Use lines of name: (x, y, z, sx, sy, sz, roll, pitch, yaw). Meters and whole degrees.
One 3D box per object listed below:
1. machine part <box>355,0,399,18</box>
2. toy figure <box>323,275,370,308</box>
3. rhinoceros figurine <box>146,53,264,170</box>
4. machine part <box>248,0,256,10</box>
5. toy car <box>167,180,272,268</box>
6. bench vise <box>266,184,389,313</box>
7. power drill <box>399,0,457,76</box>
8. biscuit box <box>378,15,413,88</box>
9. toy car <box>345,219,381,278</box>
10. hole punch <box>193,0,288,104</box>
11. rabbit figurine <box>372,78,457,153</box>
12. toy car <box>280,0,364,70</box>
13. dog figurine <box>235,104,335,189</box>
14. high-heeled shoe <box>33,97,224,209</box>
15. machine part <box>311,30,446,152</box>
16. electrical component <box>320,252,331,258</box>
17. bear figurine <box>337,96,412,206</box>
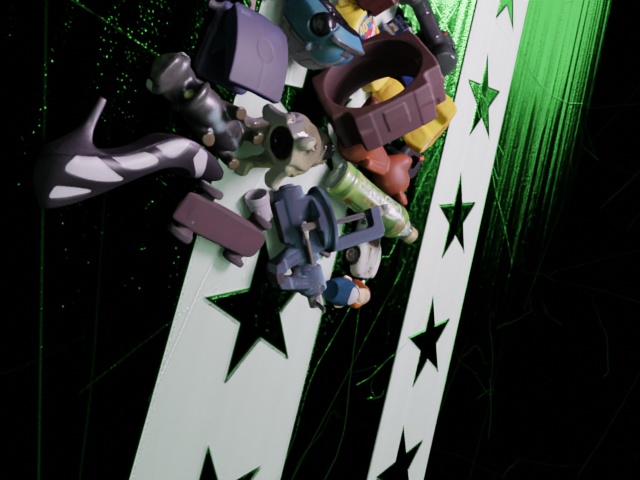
machine part: (0.088, -0.495, 0.962, 0.179, 0.056, 0.179, 29, 53, -47)
toy figure: (0.063, 0.111, 1.114, 0.064, 0.058, 0.154, -46, 149, 19)
rhinoceros figurine: (-0.153, -0.175, 0.726, 0.073, 0.112, 0.190, -44, 151, -1)
machine part: (-0.088, -0.445, 0.774, 0.079, 0.079, 0.243, 5, 93, -53)
toy car: (-0.146, -0.022, 0.789, 0.089, 0.053, 0.202, -52, 149, 3)
bench vise: (0.020, -0.002, 0.939, 0.241, 0.129, 0.223, -17, 88, -19)
power drill: (0.235, -0.470, 1.168, 0.232, 0.086, 0.207, -86, 153, -46)
biscuit box: (0.191, -0.374, 1.151, 0.059, 0.063, 0.202, -32, 137, 11)
toy car: (0.105, -0.018, 1.137, 0.073, 0.056, 0.201, 17, 84, -53)
hole punch: (-0.100, -0.262, 0.762, 0.142, 0.092, 0.115, 11, 108, -49)
rabbit figurine: (0.183, -0.272, 1.118, 0.122, 0.173, 0.162, -50, 177, 8)
toy car: (-0.013, -0.334, 0.868, 0.103, 0.162, 0.109, -45, 160, 24)
dog figurine: (-0.020, -0.153, 0.858, 0.190, 0.173, 0.121, -11, 117, -44)
high-heeled shoe: (-0.227, -0.075, 0.680, 0.248, 0.086, 0.145, 27, 85, -52)
machine part: (0.101, -0.260, 0.934, 0.201, 0.202, 0.087, -26, 140, 5)
electrical component: (-0.002, -0.003, 1.029, 0.094, 0.021, 0.063, 34, 71, -51)
bear figurine: (0.131, -0.165, 1.062, 0.195, 0.132, 0.120, 31, 32, -33)
